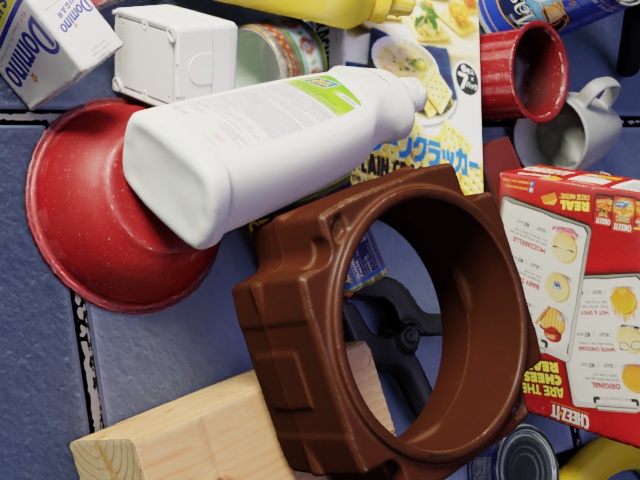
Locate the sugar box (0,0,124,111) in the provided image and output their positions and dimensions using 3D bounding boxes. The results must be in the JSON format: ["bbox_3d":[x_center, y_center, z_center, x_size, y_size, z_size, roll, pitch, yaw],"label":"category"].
[{"bbox_3d":[-0.215,-0.174,0.696,0.048,0.094,0.176,-46,107,-35],"label":"sugar box"}]

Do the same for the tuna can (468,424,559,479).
[{"bbox_3d":[0.174,0.207,0.950,0.085,0.034,0.086,10,73,-36],"label":"tuna can"}]

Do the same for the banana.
[{"bbox_3d":[0.262,0.228,1.013,0.197,0.037,0.069,-15,87,-40],"label":"banana"}]

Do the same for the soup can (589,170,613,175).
[{"bbox_3d":[0.246,-0.026,1.041,0.102,0.069,0.068,-19,91,-39],"label":"soup can"}]

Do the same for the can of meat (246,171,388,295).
[{"bbox_3d":[-0.005,0.001,0.815,0.057,0.102,0.084,-29,100,-40],"label":"can of meat"}]

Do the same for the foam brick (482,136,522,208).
[{"bbox_3d":[0.155,-0.048,0.984,0.051,0.053,0.078,-26,96,-39],"label":"foam brick"}]

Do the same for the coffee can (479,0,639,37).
[{"bbox_3d":[0.233,-0.252,1.038,0.102,0.141,0.103,10,73,-36],"label":"coffee can"}]

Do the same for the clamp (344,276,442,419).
[{"bbox_3d":[0.075,0.077,0.900,0.171,0.039,0.120,46,55,-21],"label":"clamp"}]

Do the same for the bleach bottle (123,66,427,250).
[{"bbox_3d":[-0.010,-0.074,0.758,0.250,0.068,0.103,-22,50,-39],"label":"bleach bottle"}]

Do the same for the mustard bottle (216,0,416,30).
[{"bbox_3d":[-0.019,-0.203,0.823,0.191,0.058,0.096,11,31,-11],"label":"mustard bottle"}]

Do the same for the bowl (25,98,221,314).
[{"bbox_3d":[-0.123,-0.030,0.759,0.161,0.055,0.162,10,73,-37],"label":"bowl"}]

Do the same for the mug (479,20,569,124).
[{"bbox_3d":[0.179,-0.161,1.002,0.117,0.082,0.093,-51,124,-30],"label":"mug"}]

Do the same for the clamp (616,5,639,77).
[{"bbox_3d":[0.330,-0.256,1.103,0.036,0.210,0.164,-16,95,-3],"label":"clamp"}]

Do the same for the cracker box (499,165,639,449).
[{"bbox_3d":[0.234,0.051,0.913,0.071,0.164,0.214,-13,108,-40],"label":"cracker box"}]

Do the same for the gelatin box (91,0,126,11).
[{"bbox_3d":[-0.168,-0.207,0.781,0.089,0.030,0.073,-35,101,-39],"label":"gelatin box"}]

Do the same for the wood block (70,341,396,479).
[{"bbox_3d":[-0.054,0.146,0.749,0.205,0.090,0.091,-17,91,-40],"label":"wood block"}]
